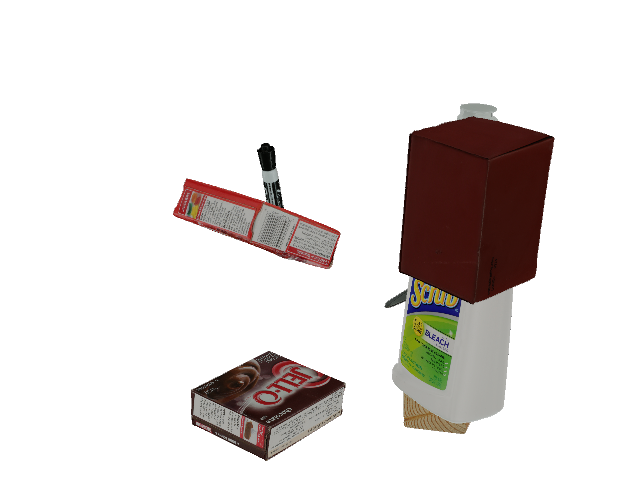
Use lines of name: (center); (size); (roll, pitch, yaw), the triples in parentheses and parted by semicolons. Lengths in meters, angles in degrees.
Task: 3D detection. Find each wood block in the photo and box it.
wood block: (0.190, 0.196, 1.563); (0.091, 0.090, 0.205); (4, 16, 18)

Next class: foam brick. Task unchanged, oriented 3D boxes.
foam brick: (0.076, -0.017, 0.532); (0.052, 0.078, 0.051); (-18, 31, -40)

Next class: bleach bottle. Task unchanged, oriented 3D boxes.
bleach bottle: (0.111, 0.014, 0.855); (0.068, 0.251, 0.103); (-10, 24, -29)

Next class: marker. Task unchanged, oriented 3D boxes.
marker: (-0.052, -0.050, 1.166); (0.020, 0.121, 0.020); (-7, 29, 3)

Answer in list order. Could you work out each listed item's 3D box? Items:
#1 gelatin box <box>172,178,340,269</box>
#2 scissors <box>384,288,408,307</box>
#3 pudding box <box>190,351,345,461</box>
gelatin box: (-0.041, -0.010, 0.711); (0.073, 0.030, 0.089); (19, -1, 38)
scissors: (0.127, 0.029, 1.209); (0.201, 0.016, 0.096); (-11, 41, -33)
pudding box: (-0.046, 0.144, 0.945); (0.090, 0.039, 0.113); (18, 26, 32)
